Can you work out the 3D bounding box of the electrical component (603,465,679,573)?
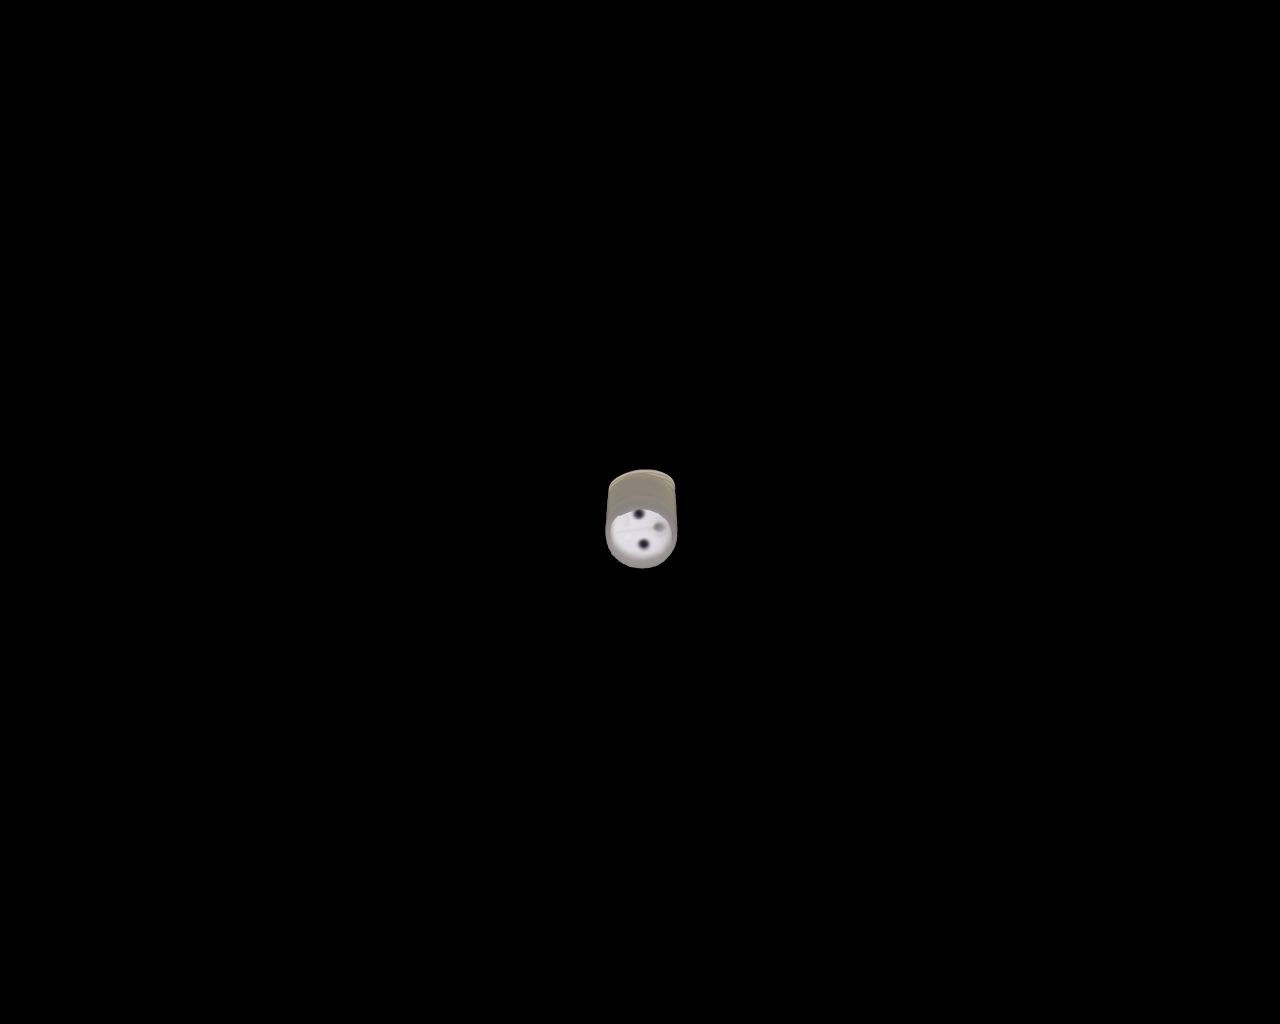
[{"bbox_3d":[0.001,-0.003,0.650,0.043,0.043,0.081,0,28,0],"label":"electrical component"}]
